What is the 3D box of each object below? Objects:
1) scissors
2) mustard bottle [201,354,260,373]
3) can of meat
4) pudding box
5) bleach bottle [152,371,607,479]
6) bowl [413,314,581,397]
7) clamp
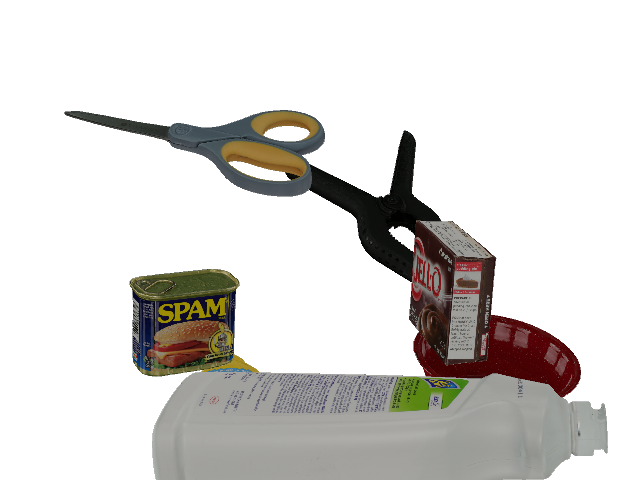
[{"bbox_3d":[-0.084,-0.084,0.790,0.202,0.016,0.096,24,47,25],"label":"scissors"},{"bbox_3d":[-0.111,0.196,1.297,0.096,0.058,0.191,-2,27,-2],"label":"mustard bottle"},{"bbox_3d":[-0.131,0.079,1.028,0.101,0.084,0.058,-5,20,-26],"label":"can of meat"},{"bbox_3d":[0.105,0.039,0.867,0.039,0.090,0.113,-2,15,-13],"label":"pudding box"},{"bbox_3d":[0.037,0.115,0.620,0.251,0.068,0.102,-3,16,10],"label":"bleach bottle"},{"bbox_3d":[0.168,0.134,1.040,0.162,0.055,0.162,4,26,-2],"label":"bowl"},{"bbox_3d":[0.062,-0.033,1.157,0.164,0.210,0.036,-10,-36,-19],"label":"clamp"}]
